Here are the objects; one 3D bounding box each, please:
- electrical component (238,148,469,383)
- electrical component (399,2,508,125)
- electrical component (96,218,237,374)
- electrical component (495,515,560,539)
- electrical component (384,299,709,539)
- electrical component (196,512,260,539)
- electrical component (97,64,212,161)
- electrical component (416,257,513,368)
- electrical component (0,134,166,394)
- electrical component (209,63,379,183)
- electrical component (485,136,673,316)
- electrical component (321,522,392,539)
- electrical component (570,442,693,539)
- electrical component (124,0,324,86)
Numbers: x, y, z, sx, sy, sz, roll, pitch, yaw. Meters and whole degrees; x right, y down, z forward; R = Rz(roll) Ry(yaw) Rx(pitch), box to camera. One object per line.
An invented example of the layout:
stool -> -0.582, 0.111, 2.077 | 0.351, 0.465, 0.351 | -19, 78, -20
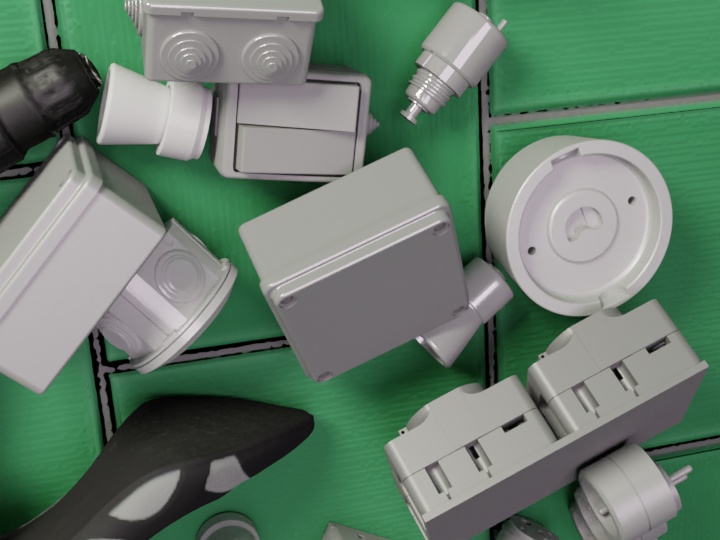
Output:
electrical component -> 0.000, 0.000, 0.613 | 0.109, 0.056, 0.108 | -26, 147, -4
electrical component -> 0.052, -0.119, 0.628 | 0.040, 0.040, 0.078 | 37, 94, -22
electrical component -> -0.111, 0.014, 0.602 | 0.080, 0.080, 0.051 | -46, 106, 1
electrical component -> 0.109, 0.203, 0.736 | 0.045, 0.045, 0.055 | 23, 98, -20
electrical component -> 0.111, 0.097, 0.667 | 0.186, 0.060, 0.105 | -27, 154, -6
electrical component -> -0.081, 0.181, 0.677 | 0.040, 0.046, 0.040 | -4, 107, -14
electrical component -> -0.113, -0.086, 0.590 | 0.055, 0.045, 0.045 | 10, 103, -18
electrical component -> 0.064, 0.024, 0.674 | 0.065, 0.044, 0.044 | -43, 112, -5
electrical component -> -0.160, -0.007, 0.567 | 0.056, 0.108, 0.108 | 37, 94, -24
electrical component -> -0.033, -0.083, 0.604 | 0.096, 0.061, 0.061 | 1, 106, -16
electrical component -> 0.129, -0.032, 0.664 | 0.108, 0.060, 0.108 | -4, 107, -14
electrical component -> -0.004, 0.257, 0.712 | 0.089, 0.061, 0.150 | 21, 99, -20
electrical component -> 0.185, 0.149, 0.706 | 0.074, 0.052, 0.138 | -27, 154, -6
electrical component -> -0.071, -0.139, 0.559 | 0.100, 0.099, 0.048 | -1, 136, -15
